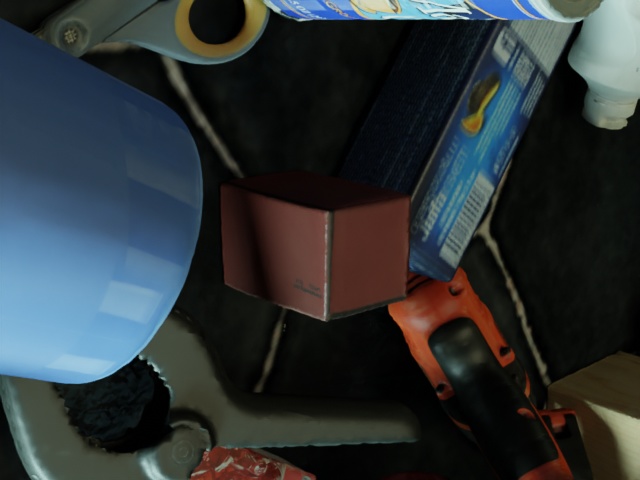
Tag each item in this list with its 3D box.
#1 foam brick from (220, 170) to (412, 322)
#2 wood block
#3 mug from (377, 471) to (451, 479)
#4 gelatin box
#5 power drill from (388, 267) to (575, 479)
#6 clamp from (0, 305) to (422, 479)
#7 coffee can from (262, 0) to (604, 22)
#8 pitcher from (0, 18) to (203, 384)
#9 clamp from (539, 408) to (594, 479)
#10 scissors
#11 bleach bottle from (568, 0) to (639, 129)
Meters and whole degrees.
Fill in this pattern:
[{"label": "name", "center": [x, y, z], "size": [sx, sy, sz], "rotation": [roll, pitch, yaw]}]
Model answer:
[{"label": "foam brick", "center": [-0.003, 0.001, 0.500], "size": [0.051, 0.078, 0.053], "rotation": [-13, 110, -40]}, {"label": "wood block", "center": [0.254, 0.150, 0.677], "size": [0.090, 0.206, 0.091], "rotation": [-17, 111, -38]}, {"label": "mug", "center": [0.048, 0.177, 0.520], "size": [0.093, 0.081, 0.117], "rotation": [3, 107, -3]}, {"label": "gelatin box", "center": [-0.051, 0.133, 0.522], "size": [0.089, 0.030, 0.073], "rotation": [35, 77, -40]}, {"label": "power drill", "center": [0.109, 0.118, 0.565], "size": [0.057, 0.188, 0.184], "rotation": [-33, 129, 4]}, {"label": "clamp", "center": [-0.056, 0.084, 0.468], "size": [0.164, 0.036, 0.210], "rotation": [-46, 111, -18]}, {"label": "coffee can", "center": [0.046, -0.145, 0.453], "size": [0.102, 0.141, 0.103], "rotation": [-14, 108, -50]}, {"label": "pitcher", "center": [-0.154, -0.022, 0.308], "size": [0.242, 0.145, 0.149], "rotation": [21, 82, -41]}, {"label": "clamp", "center": [0.157, 0.195, 0.670], "size": [0.039, 0.120, 0.171], "rotation": [-5, 91, -13]}, {"label": "scissors", "center": [-0.090, -0.076, 0.446], "size": [0.201, 0.016, 0.096], "rotation": [-53, 129, -18]}, {"label": "bleach bottle", "center": [0.184, -0.175, 0.586], "size": [0.102, 0.068, 0.251], "rotation": [-6, 128, -21]}]
